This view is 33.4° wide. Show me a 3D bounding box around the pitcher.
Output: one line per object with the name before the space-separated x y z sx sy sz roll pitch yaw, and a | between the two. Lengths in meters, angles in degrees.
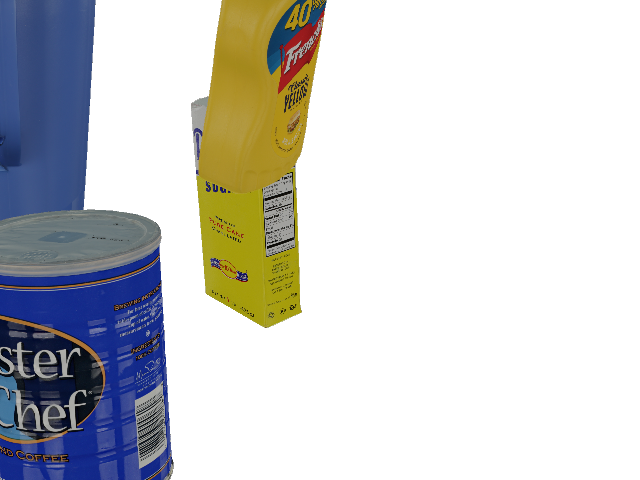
pitcher | -0.240 -0.114 0.821 0.145 0.243 0.148 25 32 35

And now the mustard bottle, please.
mustard bottle | -0.030 -0.129 0.665 0.058 0.192 0.096 24 38 17

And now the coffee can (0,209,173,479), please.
coffee can | -0.134 0.063 0.575 0.103 0.140 0.103 -1 16 0

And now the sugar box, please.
sugar box | -0.061 -0.026 0.876 0.048 0.176 0.093 -22 29 -34
